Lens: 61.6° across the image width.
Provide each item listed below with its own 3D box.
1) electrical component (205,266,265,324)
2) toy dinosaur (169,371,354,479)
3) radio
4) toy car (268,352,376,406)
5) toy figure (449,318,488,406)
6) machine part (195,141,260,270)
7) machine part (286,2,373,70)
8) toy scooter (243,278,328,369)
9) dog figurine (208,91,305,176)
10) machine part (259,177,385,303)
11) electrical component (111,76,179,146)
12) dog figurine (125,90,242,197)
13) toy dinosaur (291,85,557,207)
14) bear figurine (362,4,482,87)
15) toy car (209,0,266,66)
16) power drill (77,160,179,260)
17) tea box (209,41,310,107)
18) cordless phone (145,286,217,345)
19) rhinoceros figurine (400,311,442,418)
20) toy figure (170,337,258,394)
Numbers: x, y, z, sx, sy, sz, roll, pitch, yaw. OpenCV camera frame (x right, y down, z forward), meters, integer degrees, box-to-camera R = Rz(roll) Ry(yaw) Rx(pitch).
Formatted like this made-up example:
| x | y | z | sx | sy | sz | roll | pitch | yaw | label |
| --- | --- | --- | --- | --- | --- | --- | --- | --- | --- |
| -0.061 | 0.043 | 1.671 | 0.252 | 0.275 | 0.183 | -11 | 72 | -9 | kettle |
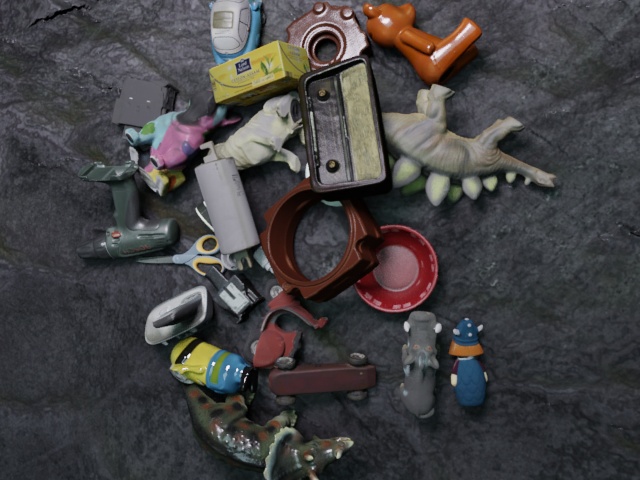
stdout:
| x | y | z | sx | sy | sz | roll | pitch | yaw | label |
| --- | --- | --- | --- | --- | --- | --- | --- | --- | --- |
| -0.176 | 0.103 | 1.076 | 0.119 | 0.047 | 0.075 | 41 | 97 | 11 | electrical component |
| -0.148 | 0.356 | 0.991 | 0.405 | 0.192 | 0.131 | 18 | 90 | 11 | toy dinosaur |
| 0.041 | -0.183 | 0.909 | 0.131 | 0.073 | 0.229 | -11 | 75 | 15 | radio |
| 0.004 | 0.258 | 1.010 | 0.202 | 0.053 | 0.089 | -4 | 100 | -6 | toy car |
| 0.264 | 0.218 | 0.968 | 0.058 | 0.064 | 0.154 | -12 | 79 | 50 | toy figure |
| -0.169 | -0.062 | 0.988 | 0.079 | 0.079 | 0.243 | -15 | 95 | 12 | machine part |
| 0.012 | -0.366 | 1.042 | 0.180 | 0.056 | 0.179 | 0 | 90 | 13 | machine part |
| -0.062 | 0.174 | 1.037 | 0.135 | 0.075 | 0.183 | 19 | 90 | 7 | toy scooter |
| -0.129 | -0.207 | 1.057 | 0.191 | 0.121 | 0.172 | 1 | 55 | 30 | dog figurine |
| -0.002 | -0.003 | 0.985 | 0.201 | 0.087 | 0.201 | -37 | 63 | 21 | machine part |
| -0.367 | -0.267 | 1.125 | 0.115 | 0.058 | 0.134 | 11 | 91 | 15 | electrical component |
| -0.265 | -0.207 | 1.083 | 0.219 | 0.191 | 0.108 | -39 | 76 | -26 | dog figurine |
| 0.187 | -0.174 | 0.966 | 0.472 | 0.105 | 0.198 | 23 | 94 | 9 | toy dinosaur |
| 0.178 | -0.375 | 0.976 | 0.132 | 0.120 | 0.196 | -42 | 75 | 5 | bear figurine |
| -0.176 | -0.421 | 1.063 | 0.109 | 0.103 | 0.161 | 7 | 88 | 14 | toy car |
| -0.414 | -0.052 | 1.083 | 0.232 | 0.086 | 0.207 | -3 | 116 | 8 | power drill |
| -0.112 | -0.308 | 1.012 | 0.170 | 0.098 | 0.068 | -11 | 93 | 31 | tea box |
| -0.291 | 0.158 | 1.032 | 0.147 | 0.184 | 0.088 | -25 | 88 | 11 | cordless phone |
| 0.177 | 0.219 | 0.962 | 0.073 | 0.112 | 0.190 | 4 | 98 | 15 | rhinoceros figurine |
| -0.203 | 0.242 | 1.031 | 0.180 | 0.082 | 0.089 | 6 | 47 | 21 | toy figure |
